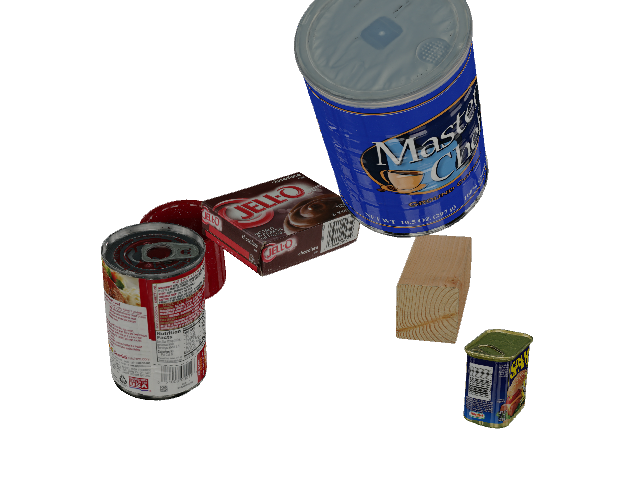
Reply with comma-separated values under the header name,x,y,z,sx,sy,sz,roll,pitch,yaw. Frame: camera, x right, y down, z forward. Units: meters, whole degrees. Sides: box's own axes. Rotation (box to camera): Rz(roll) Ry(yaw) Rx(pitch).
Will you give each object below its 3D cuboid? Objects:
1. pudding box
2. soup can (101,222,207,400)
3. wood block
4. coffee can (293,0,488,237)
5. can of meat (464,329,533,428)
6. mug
name,x,y,z,sx,sy,sz,roll,pitch,yaw
pudding box,-0.035,-0.017,0.936,0.113,0.039,0.090,-18,37,-37
soup can,-0.110,0.048,0.720,0.068,0.102,0.068,2,30,-1
wood block,0.175,0.069,1.622,0.091,0.090,0.206,4,22,12
coffee can,0.048,-0.082,0.662,0.103,0.102,0.140,0,-32,14
can of meat,0.198,0.154,1.197,0.058,0.084,0.101,8,14,26
mug,-0.155,0.010,1.169,0.117,0.081,0.093,26,45,34
